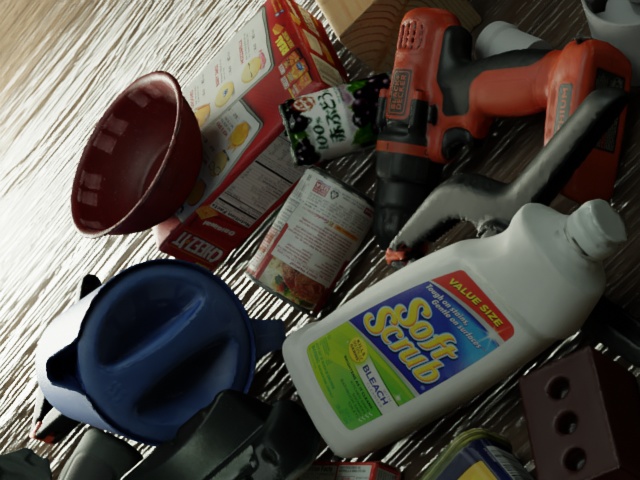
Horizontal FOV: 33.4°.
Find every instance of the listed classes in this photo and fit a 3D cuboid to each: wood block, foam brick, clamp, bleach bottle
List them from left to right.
[{"bbox_3d":[-0.225,0.118,1.028,0.120,0.039,0.171,5,74,55],"label":"clamp"},{"bbox_3d":[0.043,-0.232,0.920,0.091,0.090,0.206,-43,41,18],"label":"wood block"},{"bbox_3d":[0.081,0.045,0.660,0.251,0.067,0.102,-41,68,41],"label":"bleach bottle"},{"bbox_3d":[0.123,-0.009,0.674,0.210,0.036,0.164,3,102,48],"label":"clamp"},{"bbox_3d":[0.153,0.111,0.606,0.053,0.051,0.078,-32,46,31],"label":"foam brick"}]

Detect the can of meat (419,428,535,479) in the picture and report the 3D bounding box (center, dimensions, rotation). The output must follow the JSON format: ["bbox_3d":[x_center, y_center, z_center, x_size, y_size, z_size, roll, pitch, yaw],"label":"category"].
[{"bbox_3d":[0.093,0.177,0.625,0.102,0.057,0.084,-52,41,10],"label":"can of meat"}]

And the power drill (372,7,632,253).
[{"bbox_3d":[0.115,-0.071,0.744,0.188,0.057,0.184,11,95,45],"label":"power drill"}]

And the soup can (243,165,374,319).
[{"bbox_3d":[-0.006,0.001,0.838,0.069,0.068,0.102,31,90,52],"label":"soup can"}]

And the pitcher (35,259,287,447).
[{"bbox_3d":[-0.144,0.094,0.859,0.145,0.149,0.243,-58,16,-20],"label":"pitcher"}]

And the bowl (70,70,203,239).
[{"bbox_3d":[-0.153,-0.066,0.940,0.162,0.055,0.162,-29,47,36],"label":"bowl"}]

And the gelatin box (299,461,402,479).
[{"bbox_3d":[0.014,0.195,0.722,0.073,0.030,0.089,-12,57,45],"label":"gelatin box"}]

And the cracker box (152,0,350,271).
[{"bbox_3d":[-0.069,-0.098,0.971,0.214,0.072,0.164,-44,40,20],"label":"cracker box"}]
